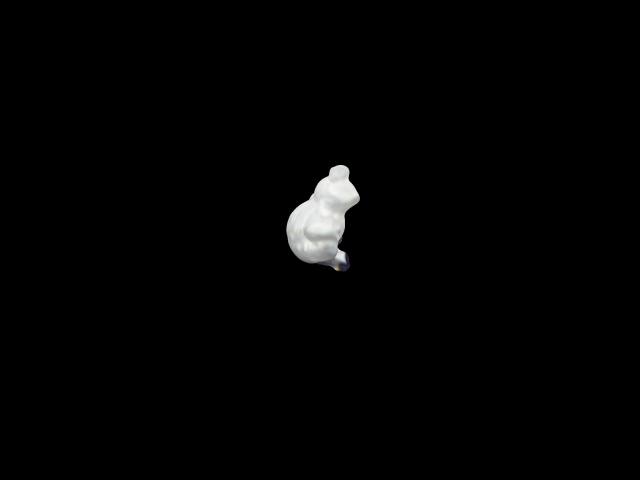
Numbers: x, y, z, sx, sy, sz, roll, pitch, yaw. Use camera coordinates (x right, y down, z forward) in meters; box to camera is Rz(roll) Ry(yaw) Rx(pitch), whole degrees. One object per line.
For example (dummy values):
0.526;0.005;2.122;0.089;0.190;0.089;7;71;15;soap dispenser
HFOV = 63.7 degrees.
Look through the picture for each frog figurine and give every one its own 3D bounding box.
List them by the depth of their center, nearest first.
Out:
0.003;-0.043;0.850;0.123;0.156;0.141;5;37;7;frog figurine
